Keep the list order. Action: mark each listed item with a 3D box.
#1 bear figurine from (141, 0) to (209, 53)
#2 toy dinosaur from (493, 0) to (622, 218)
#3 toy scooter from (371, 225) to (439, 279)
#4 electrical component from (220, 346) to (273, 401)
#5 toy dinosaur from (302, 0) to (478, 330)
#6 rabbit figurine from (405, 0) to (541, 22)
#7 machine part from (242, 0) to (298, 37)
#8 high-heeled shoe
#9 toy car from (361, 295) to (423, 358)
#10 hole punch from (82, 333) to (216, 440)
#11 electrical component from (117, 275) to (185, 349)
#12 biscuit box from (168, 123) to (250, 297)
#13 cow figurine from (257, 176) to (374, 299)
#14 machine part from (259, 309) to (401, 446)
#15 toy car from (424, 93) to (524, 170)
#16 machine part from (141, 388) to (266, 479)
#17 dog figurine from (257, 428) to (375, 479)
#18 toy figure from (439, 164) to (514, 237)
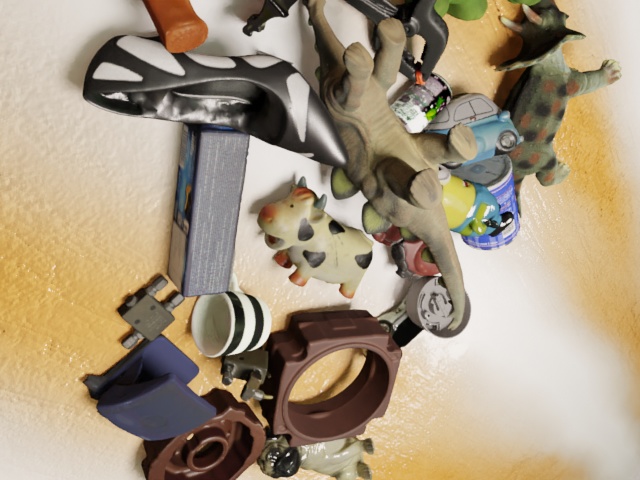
[{"bbox_3d":[-0.075,-0.270,0.492,0.196,0.132,0.120,-20,155,-24],"label":"bear figurine"},{"bbox_3d":[0.342,-0.192,0.875,0.192,0.131,0.404,-6,123,-22],"label":"toy dinosaur"},{"bbox_3d":[0.141,-0.004,0.844,0.135,0.075,0.183,-31,126,-22],"label":"toy scooter"},{"bbox_3d":[-0.101,0.181,0.747,0.078,0.102,0.045,11,107,-14],"label":"electrical component"},{"bbox_3d":[0.089,-0.084,0.644,0.105,0.199,0.471,-30,97,-22],"label":"toy dinosaur"},{"bbox_3d":[0.212,-0.336,0.644,0.121,0.170,0.159,-3,116,-38],"label":"rabbit figurine"},{"bbox_3d":[-0.022,-0.260,0.546,0.139,0.084,0.039,-36,105,18],"label":"machine part"},{"bbox_3d":[-0.096,-0.119,0.522,0.145,0.249,0.086,-54,-178,-29],"label":"high-heeled shoe"},{"bbox_3d":[0.154,0.143,0.951,0.202,0.056,0.073,-38,125,-17],"label":"toy car"},{"bbox_3d":[-0.207,0.200,0.677,0.116,0.092,0.142,-40,136,-9],"label":"hole punch"},{"bbox_3d":[-0.212,0.089,0.653,0.094,0.021,0.063,-43,133,-9],"label":"electrical component"},{"bbox_3d":[-0.130,-0.037,0.620,0.063,0.059,0.202,-4,117,-35],"label":"biscuit box"},{"bbox_3d":[-0.001,-0.002,0.726,0.194,0.086,0.127,22,106,-41],"label":"cow figurine"},{"bbox_3d":[0.016,0.213,0.833,0.201,0.087,0.201,0,116,-25],"label":"machine part"},{"bbox_3d":[0.212,-0.165,0.801,0.162,0.109,0.102,-16,101,-18],"label":"toy car"},{"bbox_3d":[-0.169,0.301,0.783,0.179,0.056,0.179,-18,124,-29],"label":"machine part"},{"bbox_3d":[-0.016,0.374,0.932,0.191,0.121,0.172,-11,123,-14],"label":"dog figurine"},{"bbox_3d":[0.190,-0.050,0.770,0.180,0.082,0.089,23,82,-25],"label":"toy figure"}]
